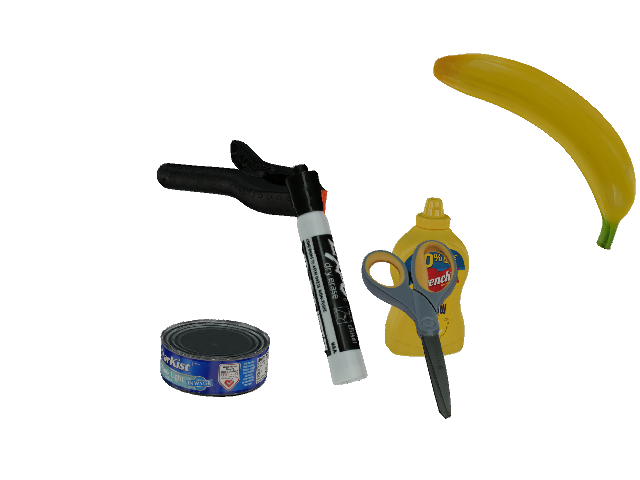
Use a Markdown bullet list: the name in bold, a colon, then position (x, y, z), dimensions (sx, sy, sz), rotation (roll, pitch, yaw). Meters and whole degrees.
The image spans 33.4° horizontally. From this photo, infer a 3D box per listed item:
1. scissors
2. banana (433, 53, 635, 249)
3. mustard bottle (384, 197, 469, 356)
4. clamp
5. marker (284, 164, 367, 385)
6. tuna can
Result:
- **scissors**: position (0.075, 0.069, 0.927), dimensions (0.096, 0.016, 0.201), rotation (7, 43, 8)
- **banana**: position (0.175, -0.083, 0.808), dimensions (0.070, 0.198, 0.037), rotation (-44, 0, 9)
- **mustard bottle**: position (0.132, 0.043, 1.295), dimensions (0.096, 0.192, 0.058), rotation (0, 14, -12)
- **clamp**: position (-0.072, -0.056, 1.033), dimensions (0.120, 0.039, 0.172), rotation (-25, 34, -36)
- **marker**: position (0.002, 0.017, 0.575), dimensions (0.020, 0.121, 0.020), rotation (-13, -12, -3)
- **tuna can**: position (-0.083, 0.092, 0.840), dimensions (0.086, 0.034, 0.086), rotation (4, 15, -1)
